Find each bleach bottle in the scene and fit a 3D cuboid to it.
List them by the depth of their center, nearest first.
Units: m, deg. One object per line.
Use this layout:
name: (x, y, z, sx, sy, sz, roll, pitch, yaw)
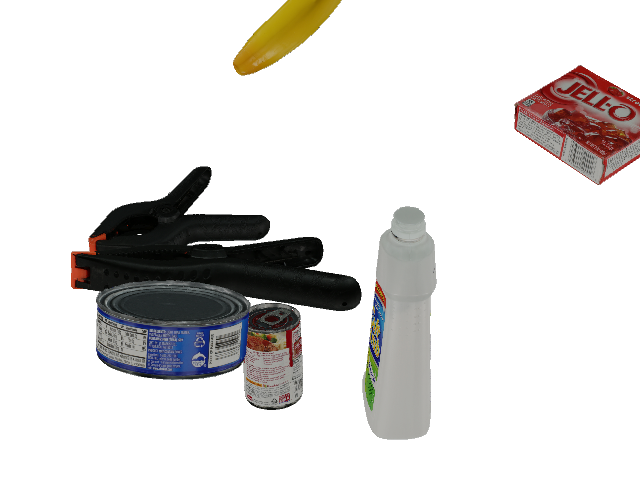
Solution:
bleach bottle: (0.079, 0.073, 1.030, 0.068, 0.251, 0.102, -2, 37, -3)

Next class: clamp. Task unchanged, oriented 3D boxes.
clamp: (-0.077, 0.024, 0.792, 0.209, 0.036, 0.165, -1, 10, -17)
clamp: (-0.148, -0.022, 1.030, 0.171, 0.039, 0.120, -13, 35, -25)

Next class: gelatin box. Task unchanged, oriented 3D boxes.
gelatin box: (0.202, -0.089, 0.802, 0.073, 0.030, 0.089, -31, 51, -24)

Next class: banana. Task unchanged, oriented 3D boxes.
banana: (-0.012, -0.209, 0.925, 0.070, 0.037, 0.197, -17, 34, 39)

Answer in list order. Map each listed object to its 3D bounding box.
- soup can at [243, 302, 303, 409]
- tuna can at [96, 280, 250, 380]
soup can: (-0.054, 0.130, 1.201, 0.068, 0.102, 0.068, -1, 24, 0)
tuna can: (-0.083, 0.049, 0.600, 0.086, 0.034, 0.086, 4, 12, -1)
